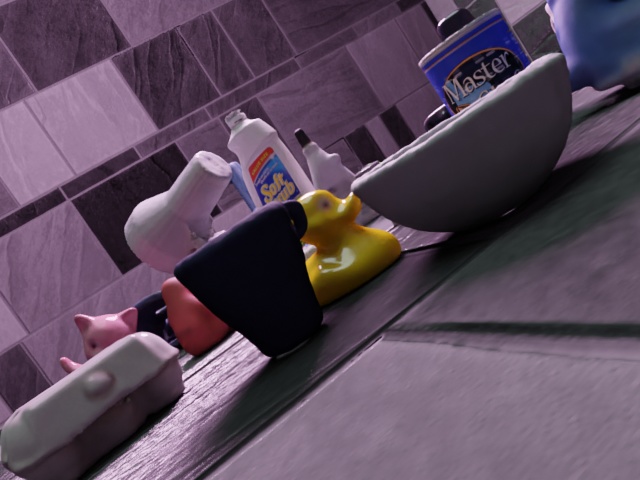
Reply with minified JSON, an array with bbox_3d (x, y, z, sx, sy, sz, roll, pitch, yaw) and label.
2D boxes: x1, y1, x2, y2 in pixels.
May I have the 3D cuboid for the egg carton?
[{"bbox_3d":[-0.189,0.140,0.482,0.151,0.069,0.107,-37,6,-38],"label":"egg carton"}]

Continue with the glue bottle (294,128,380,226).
[{"bbox_3d":[0.015,-0.091,0.846,0.078,0.173,0.037,-34,5,-3],"label":"glue bottle"}]

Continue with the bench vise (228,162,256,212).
[{"bbox_3d":[-0.094,-0.064,1.034,0.122,0.220,0.207,-37,6,-38],"label":"bench vise"}]

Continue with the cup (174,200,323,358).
[{"bbox_3d":[-0.034,0.028,0.417,0.091,0.095,0.118,-29,7,47],"label":"cup"}]

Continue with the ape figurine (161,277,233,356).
[{"bbox_3d":[-0.147,0.082,0.660,0.077,0.092,0.076,-30,6,34],"label":"ape figurine"}]

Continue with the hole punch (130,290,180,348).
[{"bbox_3d":[-0.229,0.119,0.868,0.108,0.091,0.101,-32,5,15],"label":"hole punch"}]

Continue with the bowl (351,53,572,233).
[{"bbox_3d":[0.109,-0.054,0.405,0.167,0.075,0.167,-33,4,3],"label":"bowl"}]

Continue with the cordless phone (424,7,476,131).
[{"bbox_3d":[0.202,-0.220,0.820,0.147,0.185,0.094,-32,5,23],"label":"cordless phone"}]

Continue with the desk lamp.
[{"bbox_3d":[-0.148,-0.003,0.808,0.203,0.213,0.118,-31,5,28],"label":"desk lamp"}]

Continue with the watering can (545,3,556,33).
[{"bbox_3d":[0.314,-0.283,0.647,0.101,0.194,0.172,-36,5,-29],"label":"watering can"}]

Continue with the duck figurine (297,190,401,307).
[{"bbox_3d":[0.004,0.002,0.483,0.104,0.086,0.077,-32,5,17],"label":"duck figurine"}]

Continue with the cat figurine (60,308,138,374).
[{"bbox_3d":[-0.269,0.143,0.710,0.127,0.118,0.067,-32,5,19],"label":"cat figurine"}]

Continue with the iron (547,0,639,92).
[{"bbox_3d":[0.313,-0.237,0.490,0.257,0.141,0.119,-30,6,37],"label":"iron"}]
